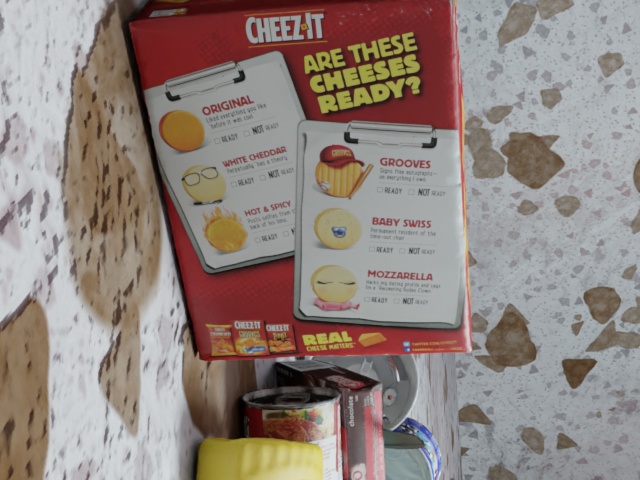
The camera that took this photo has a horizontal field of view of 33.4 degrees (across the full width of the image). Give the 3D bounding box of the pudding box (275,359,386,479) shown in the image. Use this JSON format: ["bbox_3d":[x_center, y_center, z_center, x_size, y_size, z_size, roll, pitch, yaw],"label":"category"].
[{"bbox_3d":[0.007,0.142,0.800,0.114,0.039,0.090,-170,-103,-64],"label":"pudding box"}]

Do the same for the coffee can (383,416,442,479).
[{"bbox_3d":[0.072,0.241,1.114,0.140,0.103,0.103,16,72,-79],"label":"coffee can"}]

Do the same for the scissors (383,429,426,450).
[{"bbox_3d":[0.022,0.134,0.833,0.202,0.016,0.096,-43,-122,58],"label":"scissors"}]

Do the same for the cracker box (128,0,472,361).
[{"bbox_3d":[0.000,-0.037,0.596,0.072,0.164,0.214,-79,164,-59],"label":"cracker box"}]

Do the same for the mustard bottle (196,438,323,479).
[{"bbox_3d":[-0.037,0.215,0.631,0.096,0.058,0.191,24,65,-58],"label":"mustard bottle"}]

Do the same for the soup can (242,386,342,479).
[{"bbox_3d":[-0.018,0.156,0.732,0.068,0.068,0.102,-17,106,-79],"label":"soup can"}]

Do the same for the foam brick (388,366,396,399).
[{"bbox_3d":[0.054,0.146,1.178,0.078,0.053,0.051,77,15,-52],"label":"foam brick"}]
